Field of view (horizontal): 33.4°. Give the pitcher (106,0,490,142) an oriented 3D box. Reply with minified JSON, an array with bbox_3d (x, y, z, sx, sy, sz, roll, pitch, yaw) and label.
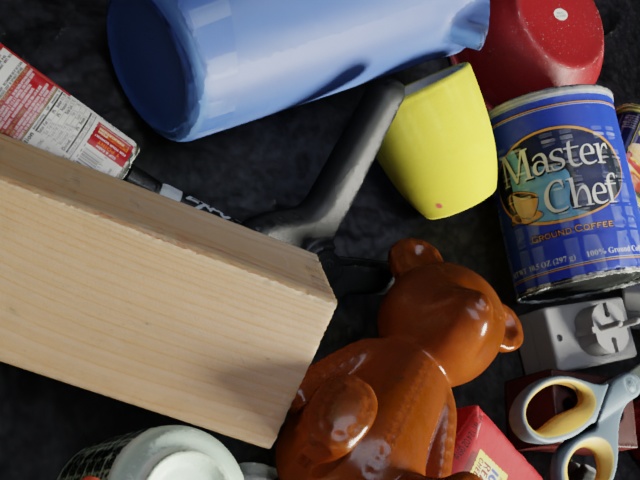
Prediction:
[{"bbox_3d":[-0.020,-0.159,0.709,0.242,0.149,0.145,-26,107,-32],"label":"pitcher"}]

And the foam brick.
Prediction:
[{"bbox_3d":[0.180,0.126,0.770,0.078,0.051,0.053,9,69,-29],"label":"foam brick"}]

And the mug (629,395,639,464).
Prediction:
[{"bbox_3d":[0.286,0.129,0.798,0.093,0.117,0.081,43,59,15],"label":"mug"}]

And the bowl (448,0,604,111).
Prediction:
[{"bbox_3d":[0.177,-0.169,0.866,0.161,0.055,0.162,11,68,-29],"label":"bowl"}]

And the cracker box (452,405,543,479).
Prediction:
[{"bbox_3d":[0.109,0.238,0.677,0.213,0.072,0.164,48,57,-10],"label":"cracker box"}]

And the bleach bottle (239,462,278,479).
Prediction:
[{"bbox_3d":[-0.056,0.245,0.570,0.068,0.103,0.250,25,54,-26],"label":"bleach bottle"}]

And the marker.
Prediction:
[{"bbox_3d":[-0.076,-0.015,0.681,0.121,0.020,0.020,28,61,-21],"label":"marker"}]

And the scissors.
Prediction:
[{"bbox_3d":[0.215,0.124,0.749,0.201,0.016,0.096,-7,78,-32],"label":"scissors"}]

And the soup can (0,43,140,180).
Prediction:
[{"bbox_3d":[-0.164,-0.058,0.612,0.102,0.069,0.068,37,59,-17],"label":"soup can"}]

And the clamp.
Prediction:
[{"bbox_3d":[-0.004,0.001,0.678,0.209,0.036,0.164,-27,120,-28],"label":"clamp"}]

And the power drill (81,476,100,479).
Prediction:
[{"bbox_3d":[-0.138,0.202,0.492,0.184,0.057,0.188,37,101,-16],"label":"power drill"}]

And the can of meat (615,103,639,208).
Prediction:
[{"bbox_3d":[0.262,-0.047,0.876,0.102,0.058,0.083,38,61,-15],"label":"can of meat"}]

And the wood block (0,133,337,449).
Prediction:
[{"bbox_3d":[-0.107,0.023,0.562,0.206,0.090,0.091,21,103,-13],"label":"wood block"}]

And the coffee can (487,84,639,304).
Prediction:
[{"bbox_3d":[0.181,-0.032,0.792,0.102,0.103,0.140,-2,76,-32],"label":"coffee can"}]
